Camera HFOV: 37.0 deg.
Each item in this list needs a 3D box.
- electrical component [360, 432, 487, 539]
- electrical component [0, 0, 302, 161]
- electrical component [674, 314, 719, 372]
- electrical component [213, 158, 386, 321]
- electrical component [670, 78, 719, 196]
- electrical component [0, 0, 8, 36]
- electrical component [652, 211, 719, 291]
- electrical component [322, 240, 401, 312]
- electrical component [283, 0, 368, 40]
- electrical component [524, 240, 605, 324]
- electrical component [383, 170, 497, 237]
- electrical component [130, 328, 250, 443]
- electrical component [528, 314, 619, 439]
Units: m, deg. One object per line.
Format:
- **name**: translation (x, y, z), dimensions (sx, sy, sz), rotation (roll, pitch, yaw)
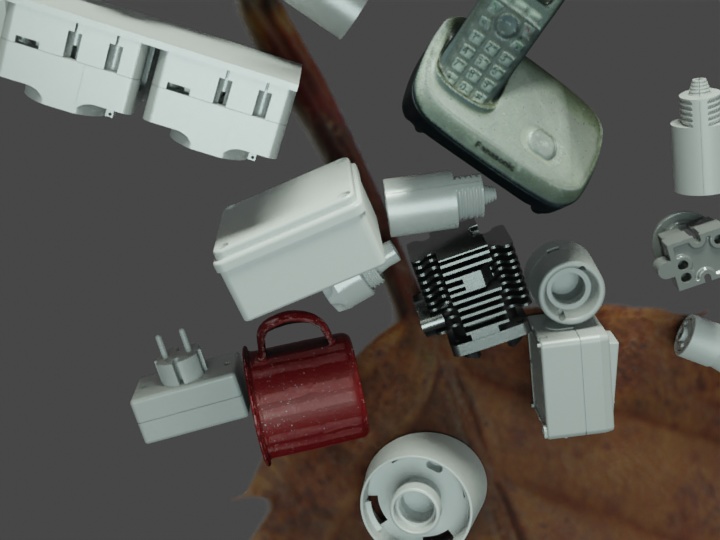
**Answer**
- **electrical component**: translation (0.050, 0.182, 0.869), dimensions (0.099, 0.064, 0.099), rotation (3, 103, 12)
- **electrical component**: translation (-0.138, -0.132, 0.728), dimensions (0.186, 0.105, 0.060), rotation (16, 107, -7)
- **electrical component**: translation (0.279, 0.060, 0.837), dimensions (0.065, 0.044, 0.044), rotation (20, 106, -3)
- **electrical component**: translation (-0.043, -0.024, 0.764), dimensions (0.109, 0.108, 0.056), rotation (-23, 110, 5)
- **electrical component**: translation (0.249, -0.099, 0.783), dimensions (0.043, 0.043, 0.081), rotation (-8, 108, 1)
- **electrical component**: translation (-0.270, -0.201, 0.727), dimensions (0.078, 0.057, 0.113), rotation (2, 108, -2)
- **electrical component**: translation (0.247, -0.017, 0.802), dimensions (0.066, 0.055, 0.048), rotation (-19, 107, 4)
- **electrical component**: translation (0.000, 0.000, 0.807), dimensions (0.062, 0.043, 0.043), rotation (-30, 106, 7)
- **electrical component**: translation (-0.035, -0.200, 0.742), dimensions (0.081, 0.043, 0.043), rotation (32, 104, -11)
- **electrical component**: translation (0.155, 0.010, 0.813), dimensions (0.055, 0.047, 0.055), rotation (-1, 108, -2)
- **electrical component**: translation (0.060, -0.051, 0.792), dimensions (0.081, 0.043, 0.043), rotation (-8, 108, 1)
- **electrical component**: translation (-0.134, 0.081, 0.827), dimensions (0.083, 0.047, 0.075), rotation (-16, 108, 3)
- **electrical component**: translation (0.165, 0.085, 0.829), dimensions (0.061, 0.061, 0.096), rotation (-7, 108, 1)
